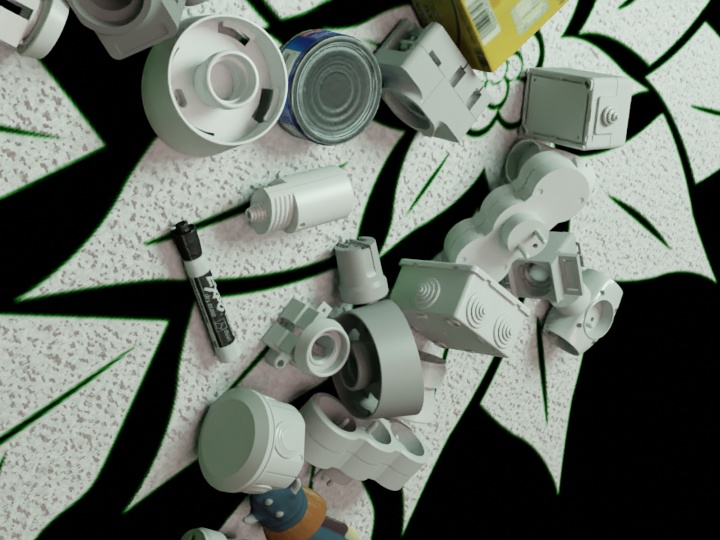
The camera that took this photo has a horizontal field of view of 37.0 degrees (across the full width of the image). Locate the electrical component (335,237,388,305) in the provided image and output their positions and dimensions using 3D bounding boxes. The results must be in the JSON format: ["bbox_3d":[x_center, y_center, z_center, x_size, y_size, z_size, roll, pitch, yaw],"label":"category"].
[{"bbox_3d":[0.000,0.000,0.883,0.040,0.040,0.046,-22,112,-30],"label":"electrical component"}]

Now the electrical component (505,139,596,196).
[{"bbox_3d":[0.168,-0.071,0.982,0.077,0.043,0.079,14,97,-39],"label":"electrical component"}]

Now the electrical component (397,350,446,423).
[{"bbox_3d":[0.050,0.102,0.952,0.045,0.045,0.055,8,100,-39],"label":"electrical component"}]

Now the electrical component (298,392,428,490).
[{"bbox_3d":[-0.011,0.159,0.923,0.138,0.052,0.073,26,113,-40],"label":"electrical component"}]

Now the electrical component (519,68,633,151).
[{"bbox_3d":[0.197,-0.142,0.944,0.061,0.096,0.061,-8,110,-35],"label":"electrical component"}]

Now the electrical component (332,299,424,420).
[{"bbox_3d":[0.017,0.075,0.887,0.064,0.099,0.099,-8,110,-29],"label":"electrical component"}]

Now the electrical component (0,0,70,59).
[{"bbox_3d":[-0.214,-0.161,0.661,0.055,0.048,0.066,25,90,-33],"label":"electrical component"}]

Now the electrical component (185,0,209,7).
[{"bbox_3d":[-0.120,-0.221,0.712,0.043,0.043,0.081,-43,126,-17],"label":"electrical component"}]

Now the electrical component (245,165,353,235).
[{"bbox_3d":[-0.050,-0.051,0.823,0.081,0.043,0.043,-18,116,-32],"label":"electrical component"}]

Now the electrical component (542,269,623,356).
[{"bbox_3d":[0.210,0.032,1.049,0.077,0.044,0.079,-53,129,-10],"label":"electrical component"}]

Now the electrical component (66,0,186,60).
[{"bbox_3d":[-0.155,-0.185,0.677,0.050,0.055,0.089,-20,125,14],"label":"electrical component"}]

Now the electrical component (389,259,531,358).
[{"bbox_3d":[0.082,0.034,0.919,0.100,0.100,0.048,36,70,-39],"label":"electrical component"}]

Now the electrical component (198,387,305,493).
[{"bbox_3d":[-0.085,0.135,0.840,0.051,0.080,0.080,22,92,-45],"label":"electrical component"}]

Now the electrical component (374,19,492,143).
[{"bbox_3d":[0.055,-0.148,0.864,0.055,0.050,0.089,-52,128,-11],"label":"electrical component"}]

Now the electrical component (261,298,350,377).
[{"bbox_3d":[-0.040,0.057,0.861,0.066,0.055,0.048,-53,129,-10],"label":"electrical component"}]

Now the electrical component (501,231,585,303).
[{"bbox_3d":[0.170,-0.005,0.992,0.064,0.081,0.042,-45,131,-45],"label":"electrical component"}]

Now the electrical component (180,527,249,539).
[{"bbox_3d":[-0.116,0.235,0.873,0.055,0.045,0.045,28,88,-39],"label":"electrical component"}]

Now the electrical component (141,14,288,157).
[{"bbox_3d":[-0.102,-0.130,0.759,0.099,0.064,0.099,-2,94,-31],"label":"electrical component"}]

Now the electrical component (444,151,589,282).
[{"bbox_3d":[0.138,-0.035,0.920,0.138,0.073,0.052,-42,121,12],"label":"electrical component"}]
